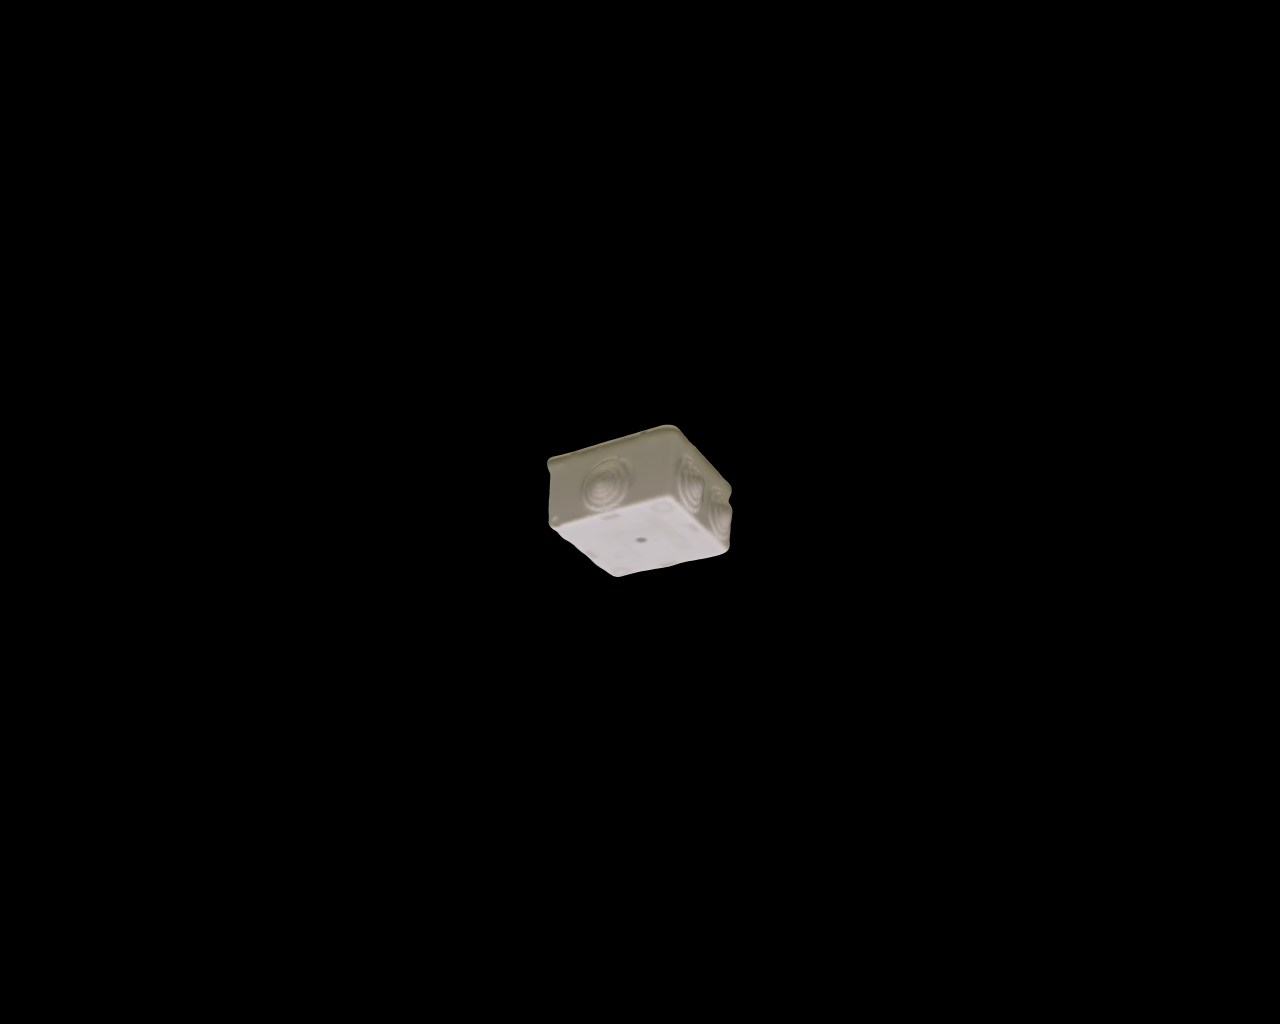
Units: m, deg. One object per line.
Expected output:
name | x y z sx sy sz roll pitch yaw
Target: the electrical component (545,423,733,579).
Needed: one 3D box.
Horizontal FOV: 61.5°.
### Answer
electrical component | 0.001 -0.003 0.650 0.099 0.048 0.099 -14 -32 24
